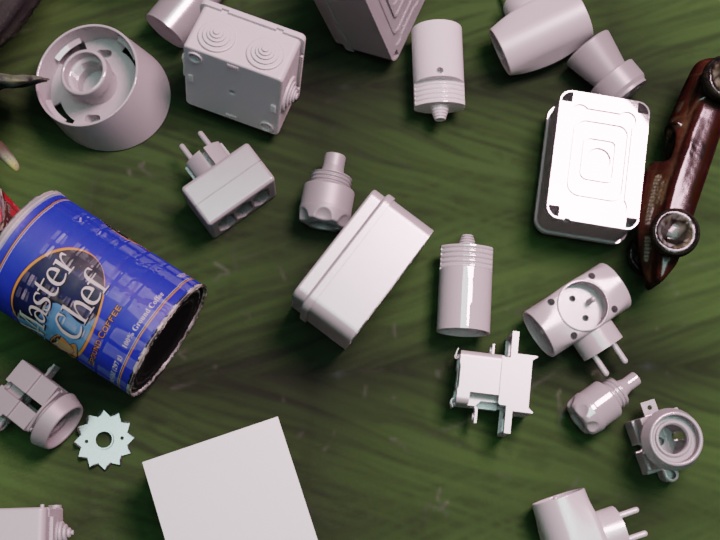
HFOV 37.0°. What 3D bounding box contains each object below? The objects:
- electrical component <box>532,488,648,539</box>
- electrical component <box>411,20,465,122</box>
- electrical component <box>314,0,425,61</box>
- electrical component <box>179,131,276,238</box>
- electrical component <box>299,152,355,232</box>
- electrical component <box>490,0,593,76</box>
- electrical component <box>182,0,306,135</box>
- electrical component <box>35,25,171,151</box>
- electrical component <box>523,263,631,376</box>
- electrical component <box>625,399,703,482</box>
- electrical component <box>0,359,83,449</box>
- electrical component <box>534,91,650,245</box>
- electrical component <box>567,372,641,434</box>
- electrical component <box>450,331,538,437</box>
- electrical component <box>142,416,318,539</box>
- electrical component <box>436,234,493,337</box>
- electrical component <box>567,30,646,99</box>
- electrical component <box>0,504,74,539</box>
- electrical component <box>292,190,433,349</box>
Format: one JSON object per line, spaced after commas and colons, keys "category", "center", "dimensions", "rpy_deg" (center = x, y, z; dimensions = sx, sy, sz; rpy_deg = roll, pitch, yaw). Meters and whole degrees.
{"category": "electrical component", "center": [0.183, 0.207, 0.836], "dimensions": [0.079, 0.044, 0.077], "rpy_deg": [-17, 79, -6]}
{"category": "electrical component", "center": [0.066, -0.166, 0.912], "dimensions": [0.043, 0.043, 0.081], "rpy_deg": [-1, 78, -3]}
{"category": "electrical component", "center": [0.006, -0.234, 0.886], "dimensions": [0.057, 0.113, 0.078], "rpy_deg": [20, 77, 21]}
{"category": "electrical component", "center": [-0.118, -0.079, 0.883], "dimensions": [0.066, 0.047, 0.076], "rpy_deg": [-36, 82, -9]}
{"category": "electrical component", "center": [-0.025, -0.066, 0.886], "dimensions": [0.043, 0.043, 0.062], "rpy_deg": [10, 76, 0]}
{"category": "electrical component", "center": [0.148, -0.216, 0.925], "dimensions": [0.077, 0.043, 0.079], "rpy_deg": [-25, 62, 4]}
{"category": "electrical component", "center": [-0.096, -0.162, 0.877], "dimensions": [0.100, 0.099, 0.048], "rpy_deg": [20, 65, 2]}
{"category": "electrical component", "center": [-0.217, -0.153, 0.899], "dimensions": [0.099, 0.064, 0.099], "rpy_deg": [-3, 76, 11]}
{"category": "electrical component", "center": [0.186, 0.047, 0.871], "dimensions": [0.077, 0.044, 0.079], "rpy_deg": [-32, 82, -9]}
{"category": "electrical component", "center": [0.241, 0.134, 0.848], "dimensions": [0.048, 0.055, 0.066], "rpy_deg": [-16, 79, -6]}
{"category": "electrical component", "center": [-0.251, 0.107, 0.839], "dimensions": [0.055, 0.048, 0.066], "rpy_deg": [35, 79, 12]}
{"category": "electrical component", "center": [0.191, -0.083, 0.892], "dimensions": [0.078, 0.057, 0.113], "rpy_deg": [9, 78, 0]}
{"category": "electrical component", "center": [0.199, 0.103, 0.864], "dimensions": [0.061, 0.035, 0.035], "rpy_deg": [-33, 81, -11]}
{"category": "electrical component", "center": [0.106, 0.090, 0.859], "dimensions": [0.064, 0.042, 0.081], "rpy_deg": [7, 77, 0]}
{"category": "electrical component", "center": [-0.083, 0.218, 0.814], "dimensions": [0.105, 0.060, 0.186], "rpy_deg": [-18, 79, -6]}
{"category": "electrical component", "center": [0.086, 0.011, 0.875], "dimensions": [0.043, 0.043, 0.081], "rpy_deg": [4, 77, -2]}
{"category": "electrical component", "center": [0.211, -0.169, 0.918], "dimensions": [0.045, 0.045, 0.055], "rpy_deg": [-36, 82, -9]}
{"category": "electrical component", "center": [-0.264, 0.208, 0.807], "dimensions": [0.096, 0.061, 0.061], "rpy_deg": [-1, 77, -3]}
{"category": "electrical component", "center": [0.000, 0.000, 0.856], "dimensions": [0.057, 0.078, 0.113], "rpy_deg": [37, 79, 3]}
